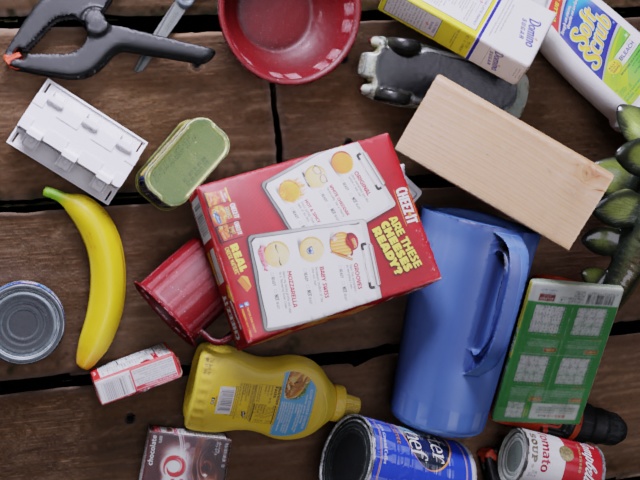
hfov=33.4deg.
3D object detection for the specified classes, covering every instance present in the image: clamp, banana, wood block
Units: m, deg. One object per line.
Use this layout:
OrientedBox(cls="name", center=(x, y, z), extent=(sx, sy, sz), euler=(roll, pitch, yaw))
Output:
OrientedBox(cls="clamp", center=(0.260, 0.297, 1.260), extent=(0.120, 0.039, 0.171), euler=(-42, 99, -24))
OrientedBox(cls="banana", center=(-0.238, 0.035, 1.125), extent=(0.069, 0.037, 0.198), euler=(-10, 93, 1))
OrientedBox(cls="clamp", center=(-0.232, -0.236, 1.112), extent=(0.210, 0.036, 0.164), euler=(-18, 90, -8))
OrientedBox(cls="wood block", center=(0.192, -0.084, 1.124), extent=(0.206, 0.090, 0.091), euler=(30, 102, 4))

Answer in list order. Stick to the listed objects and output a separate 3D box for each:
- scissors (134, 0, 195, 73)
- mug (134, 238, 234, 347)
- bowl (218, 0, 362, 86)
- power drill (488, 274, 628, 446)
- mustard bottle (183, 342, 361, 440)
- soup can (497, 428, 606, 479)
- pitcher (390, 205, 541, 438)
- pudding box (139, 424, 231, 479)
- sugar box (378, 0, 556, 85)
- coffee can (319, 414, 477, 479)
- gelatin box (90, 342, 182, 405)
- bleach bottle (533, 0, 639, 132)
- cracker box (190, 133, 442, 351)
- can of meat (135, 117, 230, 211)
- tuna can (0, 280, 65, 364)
OrientedBox(cls="scissors", center=(-0.125, -0.261, 1.152), extent=(0.096, 0.016, 0.202), euler=(18, 88, -14))
OrientedBox(cls="mug", center=(-0.126, 0.059, 1.121), extent=(0.117, 0.093, 0.081), euler=(42, 75, 17))
OrientedBox(cls="bowl", center=(-0.039, -0.248, 1.147), extent=(0.161, 0.055, 0.162), euler=(-4, 101, -21))
OrientedBox(cls="power drill", center=(0.296, 0.143, 1.254), extent=(0.184, 0.057, 0.187), euler=(15, 87, -17))
OrientedBox(cls="mustard bottle", center=(-0.048, 0.170, 1.163), extent=(0.191, 0.058, 0.096), euler=(10, 108, -15))
OrientedBox(cls="soup can", center=(0.262, 0.256, 1.214), extent=(0.102, 0.069, 0.068), euler=(16, 88, -15))
OrientedBox(cls="pitcher", center=(0.155, 0.090, 1.162), extent=(0.145, 0.149, 0.243), euler=(15, 98, 24))
OrientedBox(cls="pudding box", center=(-0.150, 0.261, 1.152), extent=(0.090, 0.039, 0.113), euler=(9, 90, -15))
OrientedBox(cls="sugar box", center=(0.162, -0.251, 1.176), extent=(0.176, 0.048, 0.093), euler=(31, 60, 0))
OrientedBox(cls="coffee can", center=(0.085, 0.255, 1.162), extent=(0.140, 0.103, 0.103), euler=(20, 87, -28))
OrientedBox(cls="gelatin box", center=(-0.193, 0.140, 1.119), extent=(0.089, 0.073, 0.030), euler=(-19, 98, -14))
OrientedBox(cls="bleach bottle", center=(0.290, -0.239, 1.238), extent=(0.250, 0.068, 0.102), euler=(37, 86, -10))
OrientedBox(cls="cracker box", center=(-0.007, 0.001, 1.084), extent=(0.213, 0.072, 0.164), euler=(-17, 83, -18))
OrientedBox(cls="can of meat", center=(-0.144, -0.080, 1.119), extent=(0.057, 0.084, 0.102), euler=(41, 82, -11))
OrientedBox(cls="tuna can", center=(-0.308, 0.086, 1.108), extent=(0.086, 0.034, 0.086), euler=(-1, 92, -15))
